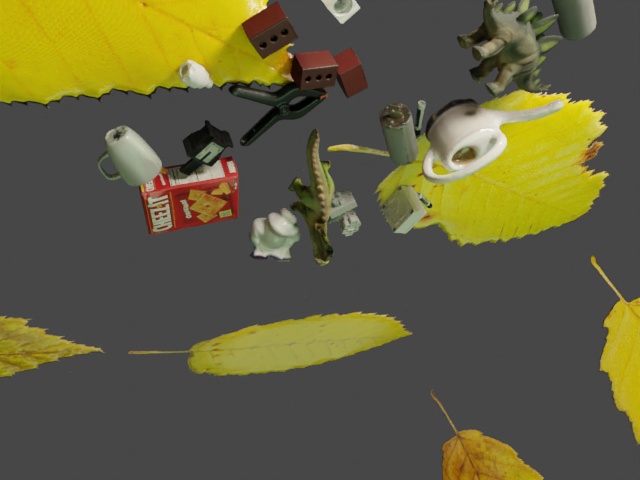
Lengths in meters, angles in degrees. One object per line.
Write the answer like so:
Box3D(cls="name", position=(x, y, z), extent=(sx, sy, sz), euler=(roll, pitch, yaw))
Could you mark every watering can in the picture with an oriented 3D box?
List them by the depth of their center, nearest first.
Box3D(cls="watering can", position=(0.393, -0.271, 1.263), extent=(0.345, 0.230, 0.102), euler=(-33, 132, 16))

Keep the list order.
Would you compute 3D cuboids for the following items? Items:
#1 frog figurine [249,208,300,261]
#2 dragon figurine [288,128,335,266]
Box3D(cls="frog figurine", position=(-0.119, -0.029, 1.405), extent=(0.137, 0.125, 0.156), euler=(17, 118, 1))
Box3D(cls="dragon figurine", position=(0.004, -0.065, 1.297), extent=(0.122, 0.247, 0.401), euler=(-14, 152, -8))
